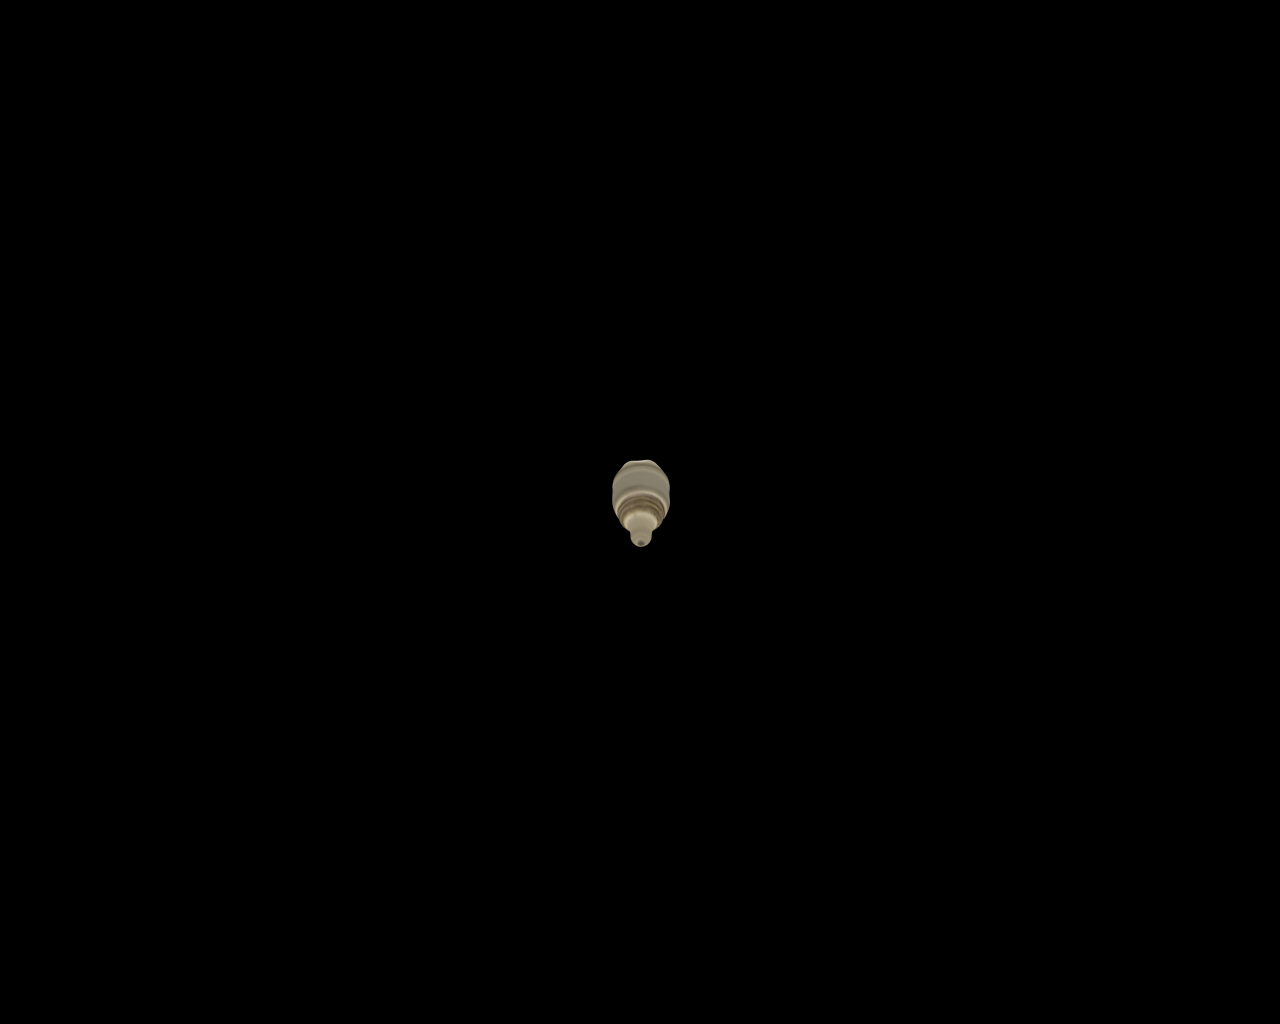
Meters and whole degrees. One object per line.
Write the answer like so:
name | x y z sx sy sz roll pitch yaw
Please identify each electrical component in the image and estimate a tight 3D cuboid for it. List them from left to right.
electrical component | 0.001 -0.003 0.650 0.035 0.035 0.061 0 44 0
